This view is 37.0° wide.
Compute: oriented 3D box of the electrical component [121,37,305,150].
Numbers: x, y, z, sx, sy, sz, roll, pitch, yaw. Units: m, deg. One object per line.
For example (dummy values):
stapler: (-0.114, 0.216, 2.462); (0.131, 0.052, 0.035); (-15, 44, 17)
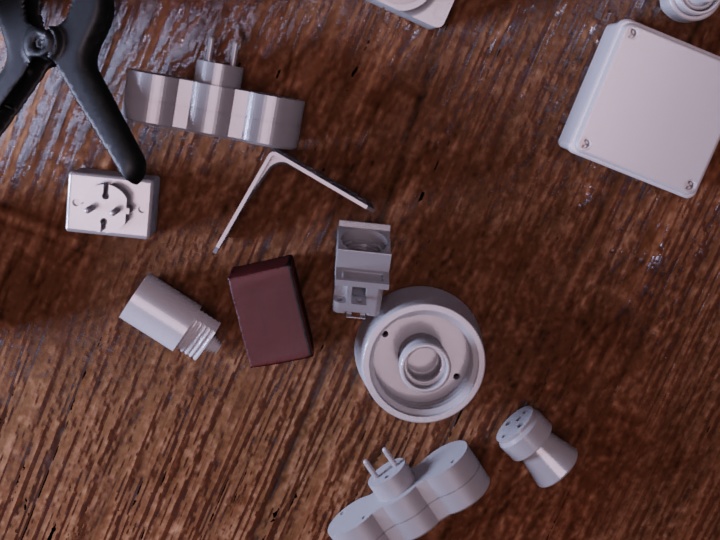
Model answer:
electrical component: (-0.111, -0.142, 0.831); (0.138, 0.052, 0.073); (10, 100, -3)

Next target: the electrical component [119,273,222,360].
electrical component: (-0.148, 0.042, 0.868); (0.081, 0.043, 0.043); (34, 98, -8)

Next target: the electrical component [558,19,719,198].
electrical component: (0.228, -0.126, 0.846); (0.109, 0.056, 0.108); (21, 99, -6)

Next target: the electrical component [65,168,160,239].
electrical component: (-0.194, -0.050, 0.832); (0.066, 0.076, 0.047); (6, 100, -4)

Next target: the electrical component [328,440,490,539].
electrical component: (0.031, 0.182, 0.897); (0.138, 0.052, 0.073); (-33, 100, 3)

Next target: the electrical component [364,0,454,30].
electrical component: (0.029, -0.223, 0.820); (0.089, 0.055, 0.050); (23, 99, -6)

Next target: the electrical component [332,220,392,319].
electrical component: (0.000, 0.000, 0.854); (0.042, 0.081, 0.063); (7, 123, -3)

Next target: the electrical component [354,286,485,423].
electrical component: (0.050, 0.072, 0.873); (0.108, 0.060, 0.108); (0, 101, -2)

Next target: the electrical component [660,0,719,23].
electrical component: (0.258, -0.213, 0.828); (0.043, 0.062, 0.043); (0, 101, -2)

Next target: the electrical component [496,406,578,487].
electrical component: (0.148, 0.147, 0.899); (0.045, 0.045, 0.055); (-44, 99, 6)
